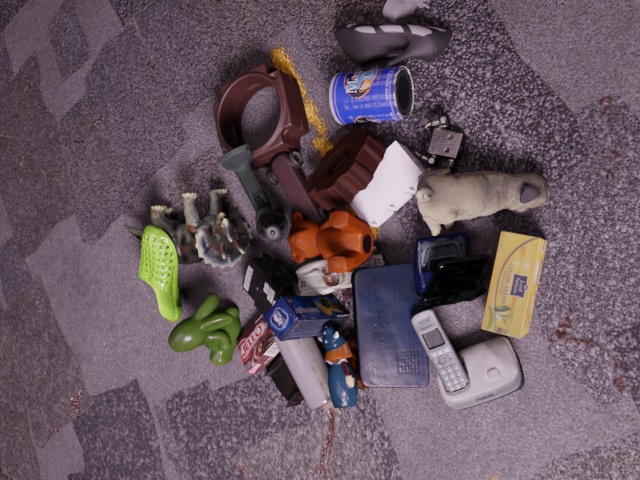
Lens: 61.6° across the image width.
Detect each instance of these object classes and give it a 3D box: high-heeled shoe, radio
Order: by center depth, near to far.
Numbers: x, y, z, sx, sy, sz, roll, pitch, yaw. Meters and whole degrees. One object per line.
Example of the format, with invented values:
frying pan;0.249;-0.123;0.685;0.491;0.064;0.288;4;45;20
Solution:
radio;0.129;0.159;1.010;0.131;0.073;0.229;-3;84;-2
high-heeled shoe;0.141;-0.410;1.078;0.145;0.086;0.249;-33;47;-12

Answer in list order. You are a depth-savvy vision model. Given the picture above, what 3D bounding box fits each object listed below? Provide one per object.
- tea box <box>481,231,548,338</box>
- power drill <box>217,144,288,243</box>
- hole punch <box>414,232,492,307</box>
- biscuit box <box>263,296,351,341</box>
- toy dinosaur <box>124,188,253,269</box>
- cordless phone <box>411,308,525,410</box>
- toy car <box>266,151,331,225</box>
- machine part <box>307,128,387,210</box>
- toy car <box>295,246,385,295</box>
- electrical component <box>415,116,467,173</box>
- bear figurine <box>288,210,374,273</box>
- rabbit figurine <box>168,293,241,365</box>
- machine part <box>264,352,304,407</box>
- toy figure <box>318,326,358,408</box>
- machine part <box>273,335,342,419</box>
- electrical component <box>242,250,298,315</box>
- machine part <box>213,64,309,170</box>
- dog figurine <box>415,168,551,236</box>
tea box;0.332;0.074;0.914;0.068;0.098;0.169;13;92;29
power drill;-0.128;-0.090;1.105;0.086;0.232;0.207;-34;91;0
hole punch;0.227;0.052;0.959;0.092;0.142;0.115;-120;28;-46
biscuit box;-0.022;0.150;1.053;0.063;0.202;0.059;-50;64;17
toy dinosaur;-0.314;-0.005;1.287;0.405;0.131;0.192;-17;84;37
cordless phone;0.254;0.188;0.935;0.147;0.089;0.184;-30;87;26
toy car;-0.043;-0.097;1.162;0.089;0.053;0.202;-36;79;28
machine part;0.049;-0.141;1.056;0.179;0.056;0.179;-40;26;24
toy car;0.041;0.067;1.106;0.202;0.056;0.073;-18;79;29
electrical component;0.230;-0.181;1.016;0.078;0.045;0.102;26;100;30
bear figurine;0.000;-0.003;1.047;0.196;0.132;0.120;6;93;32
rabbit figurine;-0.253;0.207;1.203;0.121;0.170;0.159;46;110;23
machine part;-0.077;0.293;1.168;0.084;0.039;0.139;-44;56;16
toy figure;0.035;0.240;1.026;0.064;0.057;0.154;-14;76;23
machine part;-0.027;0.256;1.107;0.079;0.079;0.243;-32;84;25
electrical component;-0.106;0.106;1.165;0.134;0.058;0.114;45;138;24
machine part;-0.137;-0.275;1.211;0.201;0.087;0.201;-19;77;28
dog figurine;0.278;-0.082;0.917;0.191;0.172;0.121;-9;94;37
